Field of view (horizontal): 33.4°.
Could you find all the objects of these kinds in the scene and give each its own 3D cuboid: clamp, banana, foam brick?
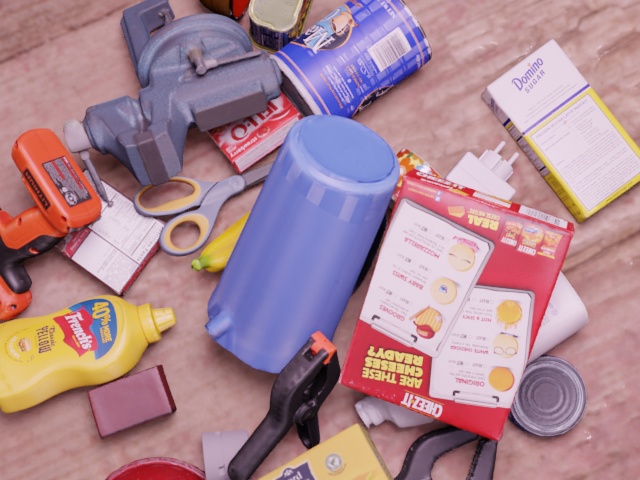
[{"bbox_3d":[0.116,0.274,1.103,0.210,0.036,0.164,-41,88,-1],"label":"clamp"},{"bbox_3d":[-0.052,-0.022,1.109,0.197,0.070,0.037,-39,98,-12],"label":"banana"},{"bbox_3d":[-0.193,0.165,1.096,0.078,0.053,0.051,-20,86,-4],"label":"foam brick"},{"bbox_3d":[-0.031,0.166,1.037,0.039,0.172,0.120,34,40,26],"label":"clamp"}]

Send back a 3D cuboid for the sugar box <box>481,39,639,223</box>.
[{"bbox_3d":[0.262,-0.116,1.137,0.093,0.048,0.176,-36,83,-4],"label":"sugar box"}]

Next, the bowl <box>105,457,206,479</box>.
[{"bbox_3d":[-0.168,0.305,1.084,0.162,0.055,0.162,0,85,-2],"label":"bowl"}]

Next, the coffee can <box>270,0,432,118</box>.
[{"bbox_3d":[0.030,-0.187,1.107,0.140,0.103,0.103,-37,87,-4],"label":"coffee can"}]

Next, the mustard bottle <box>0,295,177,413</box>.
[{"bbox_3d":[-0.240,0.106,1.087,0.191,0.058,0.096,-17,47,-4],"label":"mustard bottle"}]

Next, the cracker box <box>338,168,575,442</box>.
[{"bbox_3d":[0.128,0.059,1.012,0.164,0.072,0.214,19,105,10],"label":"cracker box"}]

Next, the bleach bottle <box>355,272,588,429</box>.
[{"bbox_3d":[0.145,0.110,1.103,0.251,0.068,0.103,-32,63,1],"label":"bleach bottle"}]

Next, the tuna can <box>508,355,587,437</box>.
[{"bbox_3d":[0.235,0.163,1.117,0.086,0.034,0.086,0,85,-1],"label":"tuna can"}]

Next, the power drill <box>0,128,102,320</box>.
[{"bbox_3d":[-0.316,-0.032,1.064,0.188,0.057,0.184,-35,92,34],"label":"power drill"}]

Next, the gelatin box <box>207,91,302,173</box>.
[{"bbox_3d":[-0.071,-0.124,1.122,0.089,0.030,0.073,-36,61,-4],"label":"gelatin box"}]

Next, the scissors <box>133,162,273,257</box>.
[{"bbox_3d":[-0.092,-0.038,1.115,0.201,0.016,0.096,-8,76,-13],"label":"scissors"}]

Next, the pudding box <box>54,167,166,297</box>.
[{"bbox_3d":[-0.226,-0.008,1.118,0.113,0.039,0.090,36,82,-1],"label":"pudding box"}]

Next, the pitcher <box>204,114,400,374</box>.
[{"bbox_3d":[-0.007,0.001,1.021,0.145,0.149,0.243,21,130,-5],"label":"pitcher"}]

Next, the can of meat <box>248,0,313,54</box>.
[{"bbox_3d":[-0.039,-0.255,1.121,0.057,0.084,0.102,18,84,0],"label":"can of meat"}]
